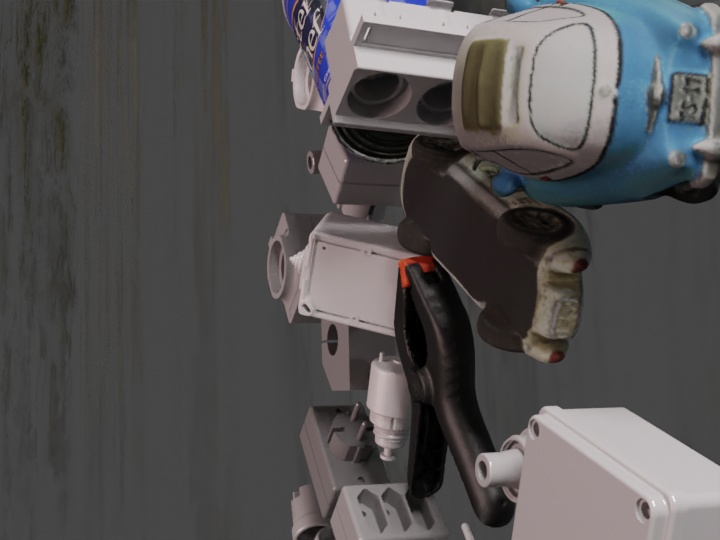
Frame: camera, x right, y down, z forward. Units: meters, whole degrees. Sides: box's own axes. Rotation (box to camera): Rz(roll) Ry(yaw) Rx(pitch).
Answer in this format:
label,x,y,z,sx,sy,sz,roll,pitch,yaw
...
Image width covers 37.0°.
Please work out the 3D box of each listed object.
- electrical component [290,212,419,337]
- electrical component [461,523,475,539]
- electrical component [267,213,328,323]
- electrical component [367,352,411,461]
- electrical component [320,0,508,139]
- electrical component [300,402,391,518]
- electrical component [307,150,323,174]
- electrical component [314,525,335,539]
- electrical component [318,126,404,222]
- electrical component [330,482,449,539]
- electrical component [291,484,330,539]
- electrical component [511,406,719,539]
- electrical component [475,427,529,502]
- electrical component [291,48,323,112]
label,x,y,z,sx,sy,sz,roll,pitch,yaw
electrical component,0.000,0.000,0.746,0.061,0.096,0.061,-59,-19,-67
electrical component,0.071,0.188,0.633,0.079,0.044,0.077,-112,31,-44
electrical component,-0.045,-0.002,0.922,0.050,0.056,0.089,113,150,-43
electrical component,0.025,0.097,0.761,0.040,0.040,0.078,-142,56,-64
electrical component,0.044,-0.115,0.612,0.078,0.121,0.063,118,149,-49
electrical component,-0.008,0.135,0.832,0.083,0.047,0.075,-111,31,-44
electrical component,-0.009,-0.084,0.823,0.048,0.062,0.048,173,90,-71
electrical component,-0.031,0.250,0.845,0.043,0.079,0.077,25,114,39
electrical component,0.005,-0.060,0.784,0.047,0.066,0.076,-113,32,-46
electrical component,0.015,0.190,0.746,0.047,0.066,0.076,-113,32,-46
electrical component,-0.040,0.212,0.923,0.046,0.040,0.040,-106,26,-51
electrical component,0.120,0.130,0.494,0.109,0.056,0.108,-146,60,-65
electrical component,0.091,0.103,0.561,0.043,0.062,0.043,-179,90,-68
electrical component,-0.019,-0.152,0.864,0.089,0.056,0.050,-149,62,-66
